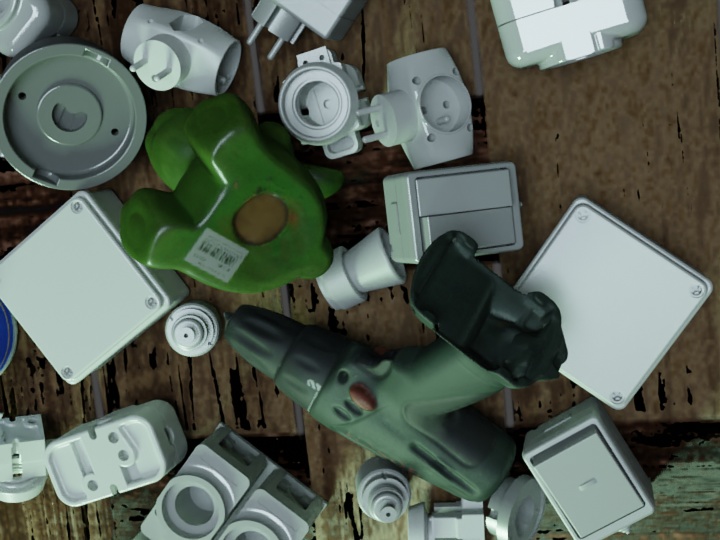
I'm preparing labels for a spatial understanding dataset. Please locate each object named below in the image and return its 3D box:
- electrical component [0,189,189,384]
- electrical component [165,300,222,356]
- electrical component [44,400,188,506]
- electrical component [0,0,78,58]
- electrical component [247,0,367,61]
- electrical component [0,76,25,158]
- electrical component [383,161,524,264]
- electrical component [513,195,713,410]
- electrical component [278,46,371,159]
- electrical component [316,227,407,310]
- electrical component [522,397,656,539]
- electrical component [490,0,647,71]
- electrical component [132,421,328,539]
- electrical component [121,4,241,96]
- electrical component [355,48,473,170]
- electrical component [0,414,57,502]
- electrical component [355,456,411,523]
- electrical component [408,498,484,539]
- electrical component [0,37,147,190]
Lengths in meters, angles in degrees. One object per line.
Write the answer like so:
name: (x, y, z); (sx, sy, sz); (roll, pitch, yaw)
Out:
electrical component: (-0.208, 0.011, 0.823); (0.109, 0.056, 0.108); (-38, 89, 14)
electrical component: (-0.125, 0.045, 0.804); (0.040, 0.078, 0.040); (0, 93, -2)
electrical component: (-0.187, 0.140, 0.837); (0.095, 0.059, 0.053); (-19, 94, 14)
electrical component: (-0.267, -0.204, 0.803); (0.095, 0.059, 0.053); (44, 104, 3)
electrical component: (-0.052, -0.187, 0.767); (0.083, 0.047, 0.075); (36, 105, 4)
electrical component: (-0.270, -0.118, 0.825); (0.043, 0.043, 0.062); (9, 101, 10)
electrical component: (0.071, -0.040, 0.741); (0.096, 0.061, 0.061); (-8, 94, -15)
electrical component: (0.166, 0.021, 0.746); (0.109, 0.056, 0.108); (34, 104, 5)
electrical component: (-0.026, -0.118, 0.766); (0.058, 0.057, 0.078); (-16, 95, 14)
electrical component: (0.000, 0.000, 0.784); (0.055, 0.045, 0.045); (-25, 92, 15)
electrical component: (0.166, 0.149, 0.763); (0.062, 0.061, 0.096); (-32, 91, 14)
electrical component: (0.141, -0.171, 0.724); (0.095, 0.054, 0.059); (-15, 95, 14)
electrical component: (-0.125, 0.228, 0.836); (0.105, 0.060, 0.186); (36, 104, 5)
electrical component: (-0.137, -0.153, 0.774); (0.077, 0.079, 0.043); (23, 123, 8)
electrical component: (0.034, -0.108, 0.750); (0.079, 0.044, 0.077); (-17, 95, -24)
electrical component: (-0.275, 0.151, 0.859); (0.066, 0.048, 0.055); (-5, 117, -20)
electrical component: (0.018, 0.165, 0.791); (0.040, 0.078, 0.040); (0, 99, -3)
electrical component: (0.064, 0.197, 0.800); (0.055, 0.048, 0.066); (-2, 98, 4)
electrical component: (-0.215, -0.119, 0.792); (0.108, 0.060, 0.108); (-8, 116, -16)
